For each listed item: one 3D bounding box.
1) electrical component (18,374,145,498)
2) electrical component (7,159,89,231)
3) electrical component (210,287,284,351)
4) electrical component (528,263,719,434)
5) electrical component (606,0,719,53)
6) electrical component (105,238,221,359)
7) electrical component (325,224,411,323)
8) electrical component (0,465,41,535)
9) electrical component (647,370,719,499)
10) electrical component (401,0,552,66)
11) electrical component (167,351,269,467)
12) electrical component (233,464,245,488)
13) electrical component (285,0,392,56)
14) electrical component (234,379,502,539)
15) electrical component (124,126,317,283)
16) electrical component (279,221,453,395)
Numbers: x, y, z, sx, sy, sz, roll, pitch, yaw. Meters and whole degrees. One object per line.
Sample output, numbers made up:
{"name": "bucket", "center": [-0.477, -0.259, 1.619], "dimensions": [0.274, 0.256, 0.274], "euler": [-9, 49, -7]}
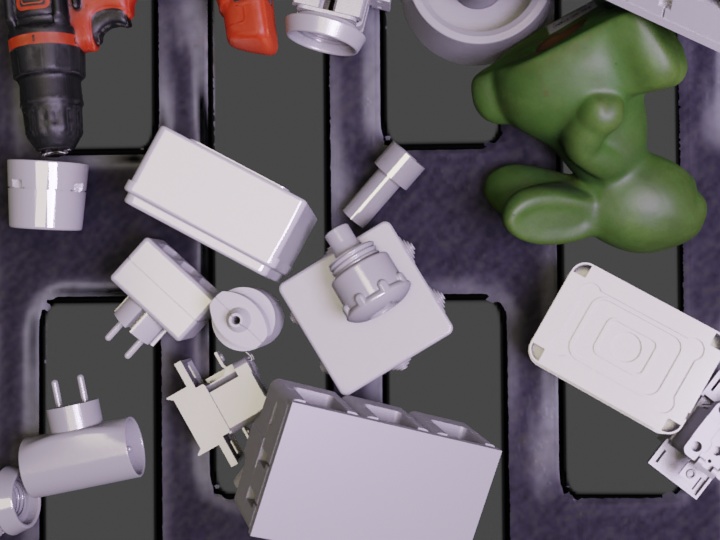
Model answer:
{"name": "electrical component", "center": [-0.199, 0.114, 0.757], "dimensions": [0.077, 0.043, 0.079], "euler": [-12, 89, 3]}
{"name": "electrical component", "center": [-0.220, -0.052, 0.757], "dimensions": [0.055, 0.055, 0.047], "euler": [3, 93, 3]}
{"name": "electrical component", "center": [-0.078, 0.033, 0.734], "dimensions": [0.043, 0.081, 0.043], "euler": [0, 89, 3]}
{"name": "electrical component", "center": [0.178, 0.053, 0.725], "dimensions": [0.113, 0.057, 0.078], "euler": [29, 91, 12]}
{"name": "electrical component", "center": [0.181, -0.208, 0.647], "dimensions": [0.105, 0.060, 0.186], "euler": [-28, 48, -30]}
{"name": "electrical component", "center": [-0.146, 0.027, 0.754], "dimensions": [0.066, 0.047, 0.076], "euler": [42, 92, 3]}
{"name": "electrical component", "center": [0.000, 0.000, 0.699], "dimensions": [0.048, 0.048, 0.062], "euler": [-31, 81, 2]}
{"name": "electrical component", "center": [-0.261, 0.165, 0.760], "dimensions": [0.055, 0.048, 0.066], "euler": [-10, 89, 10]}
{"name": "electrical component", "center": [0.238, 0.113, 0.726], "dimensions": [0.042, 0.064, 0.081], "euler": [37, 91, 2]}
{"name": "electrical component", "center": [0.082, -0.200, 0.740], "dimensions": [0.108, 0.060, 0.108], "euler": [0, 89, 3]}
{"name": "electrical component", "center": [-0.094, 0.092, 0.753], "dimensions": [0.064, 0.042, 0.081], "euler": [-29, 88, 1]}
{"name": "electrical component", "center": [-0.047, 0.126, 0.750], "dimensions": [0.043, 0.043, 0.081], "euler": [36, 91, 3]}
{"name": "electrical component", "center": [-0.019, -0.184, 0.747], "dimensions": [0.078, 0.058, 0.057], "euler": [14, 87, 2]}
{"name": "electrical component", "center": [0.003, 0.135, 0.709], "dimensions": [0.150, 0.062, 0.089], "euler": [16, 95, -21]}
{"name": "electrical component", "center": [-0.090, -0.041, 0.722], "dimensions": [0.109, 0.108, 0.056], "euler": [28, 88, 3]}
{"name": "electrical component", "center": [0.005, 0.026, 0.746], "dimensions": [0.100, 0.048, 0.099], "euler": [-31, 88, 2]}
